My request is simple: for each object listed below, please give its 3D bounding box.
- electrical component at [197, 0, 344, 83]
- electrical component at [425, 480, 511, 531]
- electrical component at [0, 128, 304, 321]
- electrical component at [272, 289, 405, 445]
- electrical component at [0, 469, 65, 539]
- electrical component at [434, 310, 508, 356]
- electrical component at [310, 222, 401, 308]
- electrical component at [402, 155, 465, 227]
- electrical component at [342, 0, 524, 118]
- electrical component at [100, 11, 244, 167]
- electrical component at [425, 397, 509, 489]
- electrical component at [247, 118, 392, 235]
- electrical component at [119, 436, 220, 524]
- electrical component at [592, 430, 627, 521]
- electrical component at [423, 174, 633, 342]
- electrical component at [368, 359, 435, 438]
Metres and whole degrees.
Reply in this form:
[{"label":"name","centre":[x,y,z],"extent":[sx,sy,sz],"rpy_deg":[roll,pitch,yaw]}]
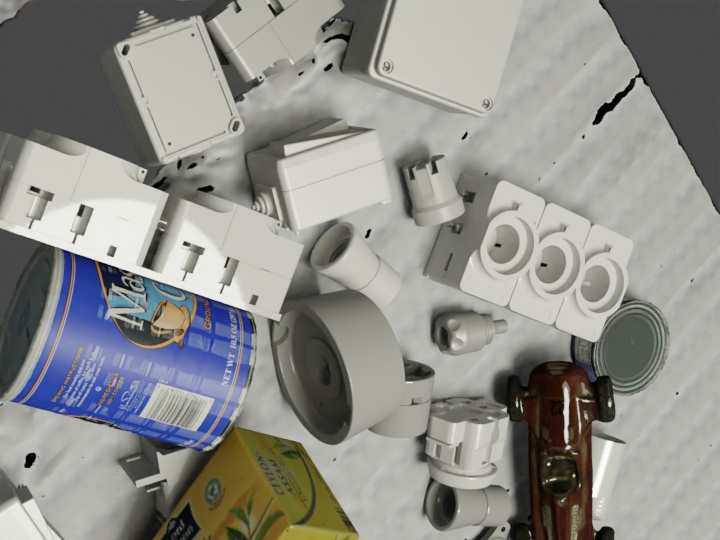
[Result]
[{"label":"electrical component","centre":[-0.062,-0.170,0.734],"extent":[0.089,0.050,0.055],"rpy_deg":[-41,115,-15]},{"label":"electrical component","centre":[0.093,0.195,0.895],"extent":[0.065,0.044,0.044],"rpy_deg":[10,95,-34]},{"label":"electrical component","centre":[-0.141,-0.033,0.687],"extent":[0.186,0.105,0.060],"rpy_deg":[21,90,-30]},{"label":"electrical component","centre":[-0.011,0.066,0.779],"extent":[0.060,0.108,0.108],"rpy_deg":[-17,108,-31]},{"label":"electrical component","centre":[-0.228,0.187,0.709],"extent":[0.061,0.062,0.096],"rpy_deg":[-34,113,-19]},{"label":"electrical component","centre":[0.092,0.049,0.869],"extent":[0.061,0.035,0.035],"rpy_deg":[-7,103,-29]},{"label":"electrical component","centre":[0.000,0.000,0.807],"extent":[0.065,0.044,0.044],"rpy_deg":[41,80,-33]},{"label":"electrical component","centre":[0.055,-0.061,0.825],"extent":[0.040,0.040,0.046],"rpy_deg":[-24,105,-22]},{"label":"electrical component","centre":[0.056,-0.179,0.792],"extent":[0.109,0.056,0.108],"rpy_deg":[14,93,-30]},{"label":"electrical component","centre":[-0.128,-0.122,0.707],"extent":[0.062,0.061,0.096],"rpy_deg":[-25,103,-22]},{"label":"electrical component","centre":[0.085,0.140,0.868],"extent":[0.078,0.058,0.057],"rpy_deg":[-7,107,-49]},{"label":"electrical component","centre":[-0.036,-0.067,0.762],"extent":[0.096,0.062,0.061],"rpy_deg":[-21,109,-23]},{"label":"electrical component","centre":[-0.125,0.145,0.767],"extent":[0.081,0.042,0.063],"rpy_deg":[-13,107,-25]},{"label":"electrical component","centre":[0.203,0.185,0.949],"extent":[0.043,0.043,0.081],"rpy_deg":[14,93,-30]},{"label":"electrical component","centre":[0.140,-0.008,0.868],"extent":[0.150,0.062,0.089],"rpy_deg":[21,90,-30]},{"label":"electrical component","centre":[0.029,0.099,0.834],"extent":[0.055,0.055,0.047],"rpy_deg":[-3,105,-28]}]
